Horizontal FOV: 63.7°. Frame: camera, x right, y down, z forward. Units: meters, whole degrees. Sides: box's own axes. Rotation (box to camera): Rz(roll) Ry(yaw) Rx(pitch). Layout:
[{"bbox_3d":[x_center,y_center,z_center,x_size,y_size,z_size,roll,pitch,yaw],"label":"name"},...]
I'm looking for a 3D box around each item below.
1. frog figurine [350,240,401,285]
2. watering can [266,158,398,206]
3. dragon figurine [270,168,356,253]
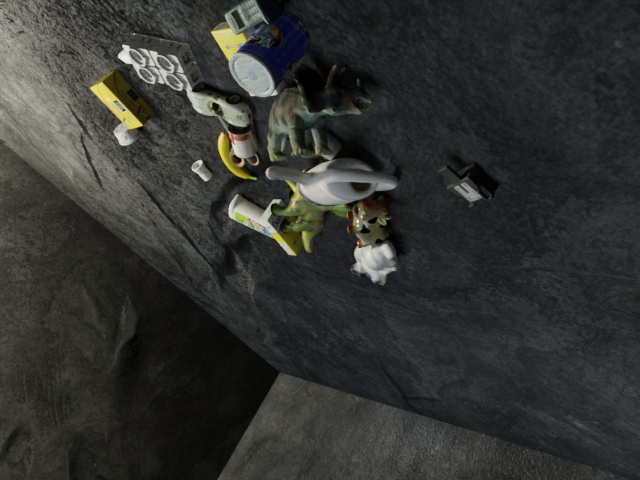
[{"bbox_3d":[0.171,0.040,1.487,0.138,0.155,0.124,39,47,18],"label":"frog figurine"},{"bbox_3d":[0.011,-0.140,1.211,0.348,0.104,0.223,1,-3,-25],"label":"watering can"},{"bbox_3d":[0.004,-0.074,1.477,0.243,0.125,0.401,8,-32,27],"label":"dragon figurine"}]
